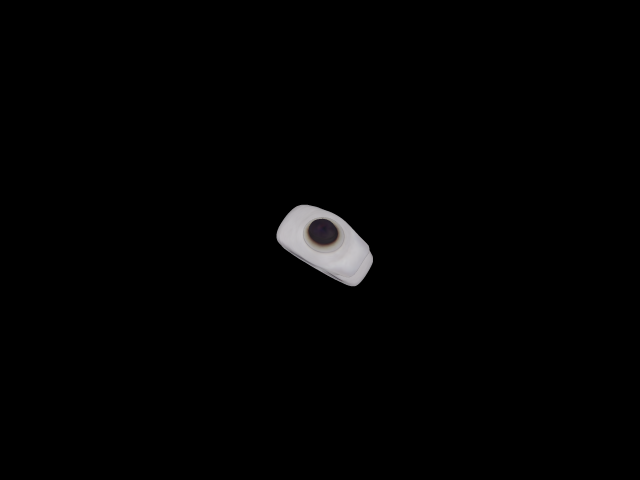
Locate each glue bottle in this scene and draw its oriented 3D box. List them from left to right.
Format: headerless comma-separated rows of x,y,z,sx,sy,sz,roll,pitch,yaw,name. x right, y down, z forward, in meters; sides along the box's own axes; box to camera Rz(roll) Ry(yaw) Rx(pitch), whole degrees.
0.004,0.001,0.400,0.078,0.173,0.037,32,86,3,glue bottle
